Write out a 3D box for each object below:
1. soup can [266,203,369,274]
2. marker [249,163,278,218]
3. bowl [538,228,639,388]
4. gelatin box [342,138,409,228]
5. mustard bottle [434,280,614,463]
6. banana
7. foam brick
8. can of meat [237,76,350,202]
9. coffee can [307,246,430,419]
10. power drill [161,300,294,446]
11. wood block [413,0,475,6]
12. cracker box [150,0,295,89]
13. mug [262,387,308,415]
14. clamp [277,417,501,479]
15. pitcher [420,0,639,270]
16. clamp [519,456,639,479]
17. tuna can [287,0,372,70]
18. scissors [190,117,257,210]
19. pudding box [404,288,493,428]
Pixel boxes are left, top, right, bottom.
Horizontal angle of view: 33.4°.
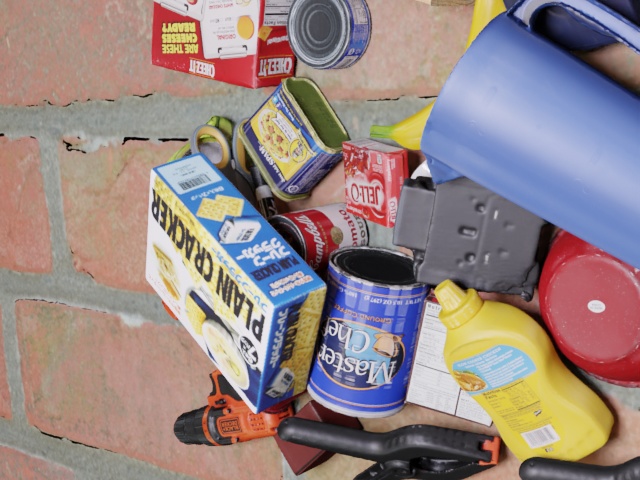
[{"bbox_3d":[-0.007,0.001,1.077,0.069,0.102,0.068,10,106,39],"label":"soup can"},{"bbox_3d":[-0.052,-0.025,1.111,0.020,0.020,0.121,-26,73,41],"label":"marker"},{"bbox_3d":[0.244,0.053,0.901,0.162,0.055,0.162,10,105,39],"label":"bowl"},{"bbox_3d":[0.054,-0.056,1.036,0.089,0.030,0.073,-153,56,-61],"label":"gelatin box"},{"bbox_3d":[0.164,0.112,0.933,0.096,0.058,0.191,-30,105,43],"label":"mustard bottle"},{"bbox_3d":[0.124,-0.146,0.962,0.069,0.037,0.198,27,124,-16],"label":"banana"},{"bbox_3d":[-0.002,0.208,1.151,0.078,0.052,0.051,-48,68,35],"label":"foam brick"},{"bbox_3d":[-0.026,-0.106,1.101,0.084,0.057,0.102,-44,70,36],"label":"can of meat"},{"bbox_3d":[0.048,0.089,1.048,0.103,0.102,0.140,24,114,35],"label":"coffee can"},{"bbox_3d":[-0.123,0.147,1.242,0.185,0.057,0.187,-16,91,39],"label":"power drill"},{"bbox_3d":[0.051,-0.282,0.974,0.206,0.090,0.091,25,115,34],"label":"wood block"},{"bbox_3d":[-0.096,-0.278,1.116,0.164,0.071,0.214,19,112,38],"label":"cracker box"},{"bbox_3d":[-0.040,0.135,1.131,0.093,0.117,0.082,46,126,-12],"label":"mug"},{"bbox_3d":[0.072,0.208,1.047,0.210,0.164,0.036,-15,49,35],"label":"clamp"},{"bbox_3d":[0.214,-0.075,0.830,0.243,0.145,0.149,33,156,14],"label":"pitcher"},{"bbox_3d":[0.269,0.220,0.912,0.172,0.120,0.039,-8,50,30],"label":"clamp"},{"bbox_3d":[0.008,-0.213,1.064,0.086,0.033,0.086,10,106,39],"label":"tuna can"},{"bbox_3d":[-0.094,-0.042,1.120,0.016,0.096,0.201,139,139,-58],"label":"scissors"},{"bbox_3d":[0.134,0.111,1.003,0.090,0.039,0.113,15,109,15],"label":"pudding box"}]
